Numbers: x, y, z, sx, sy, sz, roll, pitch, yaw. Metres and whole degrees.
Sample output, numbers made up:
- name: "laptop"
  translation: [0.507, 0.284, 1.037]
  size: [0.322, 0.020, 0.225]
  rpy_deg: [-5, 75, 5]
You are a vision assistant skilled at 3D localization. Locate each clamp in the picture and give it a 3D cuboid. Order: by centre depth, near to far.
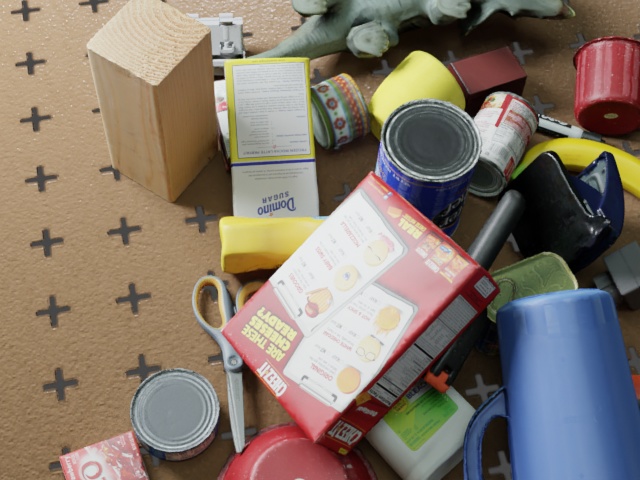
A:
- name: "clamp"
  translation: [0.119, 0.056, 1.044]
  size: [0.036, 0.165, 0.210]
  rpy_deg: [37, 52, -26]

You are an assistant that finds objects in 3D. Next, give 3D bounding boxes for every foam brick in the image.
- name: "foam brick"
  translation: [0.193, -0.184, 1.246]
  size: [0.078, 0.053, 0.051]
  rpy_deg: [-18, 62, -13]

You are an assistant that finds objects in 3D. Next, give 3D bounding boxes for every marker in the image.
- name: "marker"
  translation: [0.271, -0.131, 1.238]
  size: [0.121, 0.020, 0.020]
  rpy_deg: [21, 61, 9]

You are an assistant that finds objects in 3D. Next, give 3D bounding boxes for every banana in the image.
- name: "banana"
  translation: [0.315, -0.076, 1.202]
  size: [0.198, 0.037, 0.069]
  rpy_deg: [13, 81, 7]

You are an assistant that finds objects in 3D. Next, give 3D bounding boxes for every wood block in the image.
- name: "wood block"
  translation: [-0.170, -0.145, 1.119]
  size: [0.090, 0.206, 0.090]
  rpy_deg: [30, 63, 14]

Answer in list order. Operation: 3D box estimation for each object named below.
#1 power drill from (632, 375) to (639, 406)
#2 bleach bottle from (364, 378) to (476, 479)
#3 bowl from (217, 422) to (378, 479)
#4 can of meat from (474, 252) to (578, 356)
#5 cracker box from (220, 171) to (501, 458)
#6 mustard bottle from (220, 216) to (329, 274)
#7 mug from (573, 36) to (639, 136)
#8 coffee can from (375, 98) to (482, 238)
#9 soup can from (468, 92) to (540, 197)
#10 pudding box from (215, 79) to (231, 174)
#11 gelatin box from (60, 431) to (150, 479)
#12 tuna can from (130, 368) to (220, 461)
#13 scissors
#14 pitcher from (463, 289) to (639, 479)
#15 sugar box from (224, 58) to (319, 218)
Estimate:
- name: "power drill"
  translation: [0.334, 0.125, 1.072]
  size: [0.187, 0.057, 0.184]
  rpy_deg: [8, 60, 2]
- name: "bleach bottle"
  translation: [0.042, 0.129, 1.055]
  size: [0.102, 0.068, 0.251]
  rpy_deg: [-38, 66, -21]
- name: "bowl"
  translation: [-0.020, 0.237, 0.994]
  size: [0.162, 0.055, 0.162]
  rpy_deg: [1, 60, -2]
- name: "can of meat"
  translation: [0.201, 0.067, 1.084]
  size: [0.102, 0.084, 0.057]
  rpy_deg: [-21, 63, -14]
- name: "cracker box"
  translation: [0.036, 0.067, 0.991]
  size: [0.214, 0.072, 0.164]
  rpy_deg: [-47, 52, 2]
- name: "mustard bottle"
  translation: [-0.007, 0.002, 1.106]
  size: [0.191, 0.096, 0.058]
  rpy_deg: [-3, 81, -5]
- name: "mug"
  translation: [0.345, -0.169, 1.233]
  size: [0.117, 0.093, 0.081]
  rpy_deg: [26, 61, -30]
- name: "coffee can"
  translation: [0.108, -0.066, 1.124]
  size: [0.103, 0.140, 0.103]
  rpy_deg: [1, 60, -3]
- name: "soup can"
  translation: [0.195, -0.107, 1.192]
  size: [0.068, 0.068, 0.102]
  rpy_deg: [25, 61, 12]
- name: "pudding box"
  translation: [-0.073, -0.136, 1.215]
  size: [0.090, 0.039, 0.113]
  rpy_deg: [-11, 63, -9]
- name: "gelatin box"
  translation: [-0.196, 0.234, 1.002]
  size: [0.073, 0.030, 0.089]
  rpy_deg: [-19, 63, -13]
- name: "tuna can"
  translation: [-0.140, 0.171, 1.038]
  size: [0.086, 0.034, 0.086]
  rpy_deg: [1, 60, -2]
- name: "scissors"
  translation: [-0.070, 0.114, 1.074]
  size: [0.096, 0.016, 0.202]
  rpy_deg: [-15, 56, -16]
- name: "pitcher"
  translation: [0.218, 0.172, 0.959]
  size: [0.148, 0.145, 0.243]
  rpy_deg: [3, 75, -42]
- name: "sugar box"
  translation: [-0.052, -0.106, 1.153]
  size: [0.093, 0.048, 0.176]
  rpy_deg: [-3, 92, -5]
